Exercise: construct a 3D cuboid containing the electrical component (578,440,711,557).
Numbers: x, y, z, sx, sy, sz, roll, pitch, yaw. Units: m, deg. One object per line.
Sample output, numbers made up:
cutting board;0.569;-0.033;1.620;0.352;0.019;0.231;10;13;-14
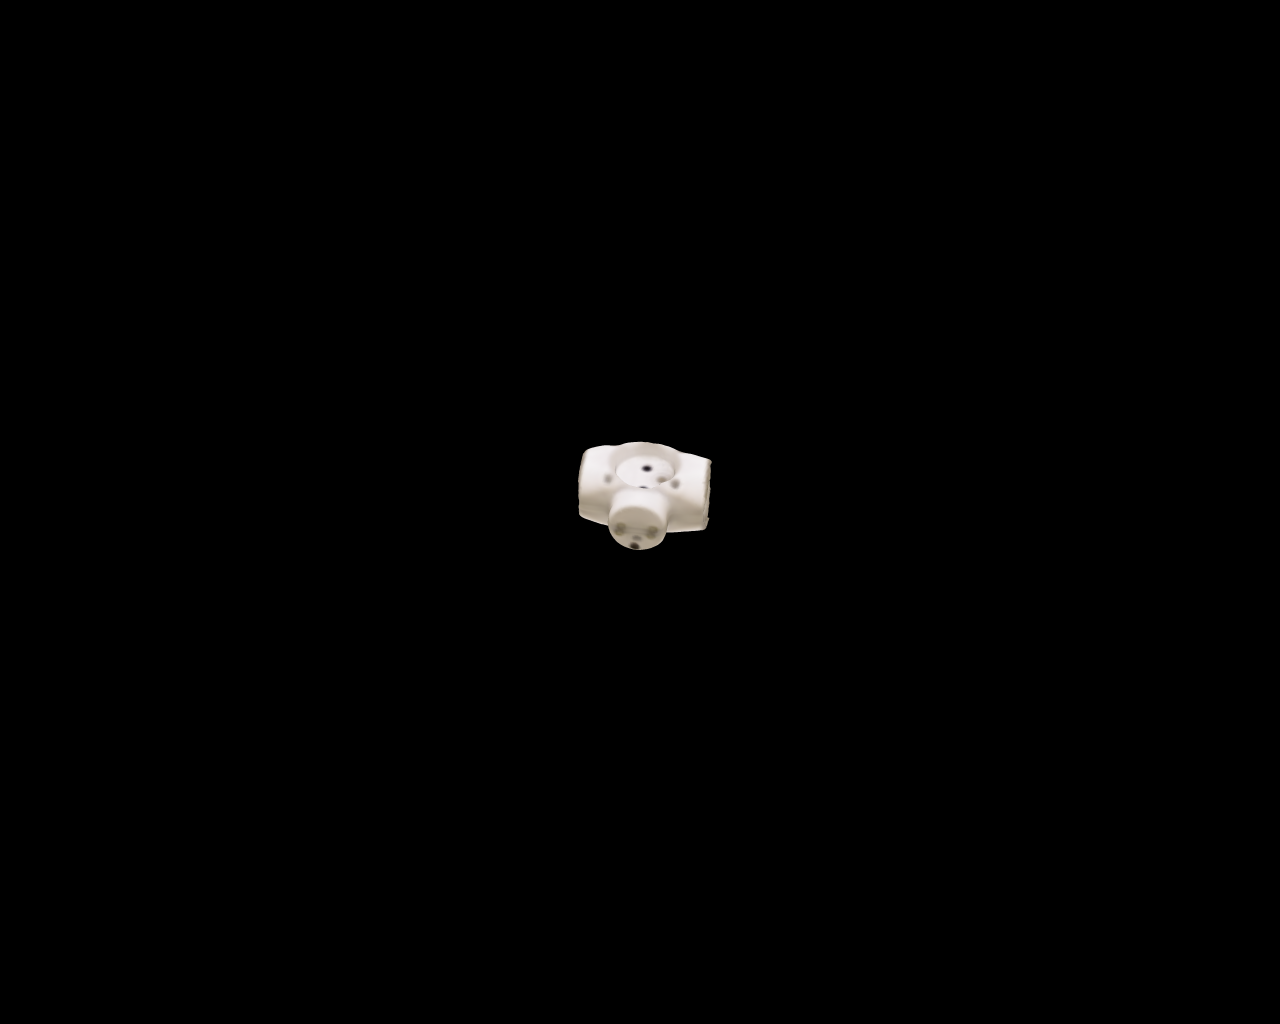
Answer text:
electrical component;0.001;-0.003;0.650;0.077;0.044;0.079;6;43;7
